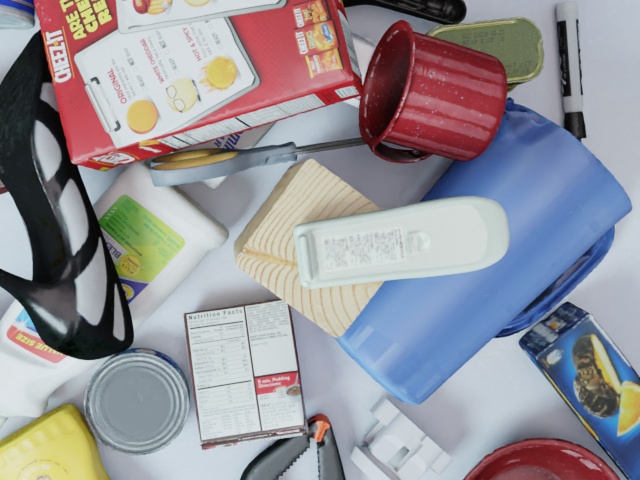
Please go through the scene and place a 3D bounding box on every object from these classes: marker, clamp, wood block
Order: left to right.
[{"bbox_3d":[-0.044,0.245,0.899,0.164,0.036,0.210,14,94,-4],"label":"clamp"},{"bbox_3d":[-0.005,0.002,0.805,0.091,0.206,0.090,36,89,-6],"label":"wood block"},{"bbox_3d":[0.026,-0.213,0.838,0.172,0.120,0.039,9,70,17],"label":"clamp"},{"bbox_3d":[0.214,-0.141,0.908,0.020,0.020,0.121,-4,93,-4],"label":"marker"}]

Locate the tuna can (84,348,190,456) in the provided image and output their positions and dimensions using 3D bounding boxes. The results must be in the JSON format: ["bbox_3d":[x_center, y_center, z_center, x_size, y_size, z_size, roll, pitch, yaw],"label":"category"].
[{"bbox_3d":[-0.151,0.133,0.887,0.086,0.034,0.086,0,93,-4],"label":"tuna can"}]

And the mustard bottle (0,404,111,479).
[{"bbox_3d":[-0.196,0.238,0.877,0.096,0.058,0.191,-31,95,-2],"label":"mustard bottle"}]

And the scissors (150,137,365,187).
[{"bbox_3d":[-0.044,-0.068,0.836,0.201,0.096,0.016,-14,105,-29],"label":"scissors"}]

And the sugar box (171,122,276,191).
[{"bbox_3d":[-0.120,-0.133,0.866,0.176,0.048,0.093,42,103,-7],"label":"sugar box"}]

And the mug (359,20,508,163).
[{"bbox_3d":[0.079,-0.097,0.789,0.081,0.093,0.117,13,136,-18],"label":"mug"}]

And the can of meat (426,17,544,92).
[{"bbox_3d":[0.124,-0.146,0.869,0.102,0.084,0.057,-8,94,-4],"label":"can of meat"}]

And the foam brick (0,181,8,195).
[{"bbox_3d":[-0.270,-0.075,0.860,0.051,0.053,0.078,-19,93,-3],"label":"foam brick"}]

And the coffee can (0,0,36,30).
[{"bbox_3d":[-0.267,-0.242,0.827,0.102,0.103,0.140,5,92,-4],"label":"coffee can"}]

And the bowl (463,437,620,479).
[{"bbox_3d":[0.180,0.242,0.905,0.162,0.055,0.162,0,93,-4],"label":"bowl"}]

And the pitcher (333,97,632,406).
[{"bbox_3d":[0.127,0.019,0.864,0.149,0.145,0.243,44,93,7],"label":"pitcher"}]

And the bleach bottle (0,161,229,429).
[{"bbox_3d":[-0.191,0.059,0.867,0.102,0.068,0.251,40,91,3],"label":"bleach bottle"}]

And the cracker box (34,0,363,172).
[{"bbox_3d":[-0.090,-0.157,0.780,0.214,0.072,0.164,-15,83,10],"label":"cracker box"}]

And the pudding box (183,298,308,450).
[{"bbox_3d":[-0.061,0.109,0.875,0.090,0.039,0.113,-8,71,-3],"label":"pudding box"}]
